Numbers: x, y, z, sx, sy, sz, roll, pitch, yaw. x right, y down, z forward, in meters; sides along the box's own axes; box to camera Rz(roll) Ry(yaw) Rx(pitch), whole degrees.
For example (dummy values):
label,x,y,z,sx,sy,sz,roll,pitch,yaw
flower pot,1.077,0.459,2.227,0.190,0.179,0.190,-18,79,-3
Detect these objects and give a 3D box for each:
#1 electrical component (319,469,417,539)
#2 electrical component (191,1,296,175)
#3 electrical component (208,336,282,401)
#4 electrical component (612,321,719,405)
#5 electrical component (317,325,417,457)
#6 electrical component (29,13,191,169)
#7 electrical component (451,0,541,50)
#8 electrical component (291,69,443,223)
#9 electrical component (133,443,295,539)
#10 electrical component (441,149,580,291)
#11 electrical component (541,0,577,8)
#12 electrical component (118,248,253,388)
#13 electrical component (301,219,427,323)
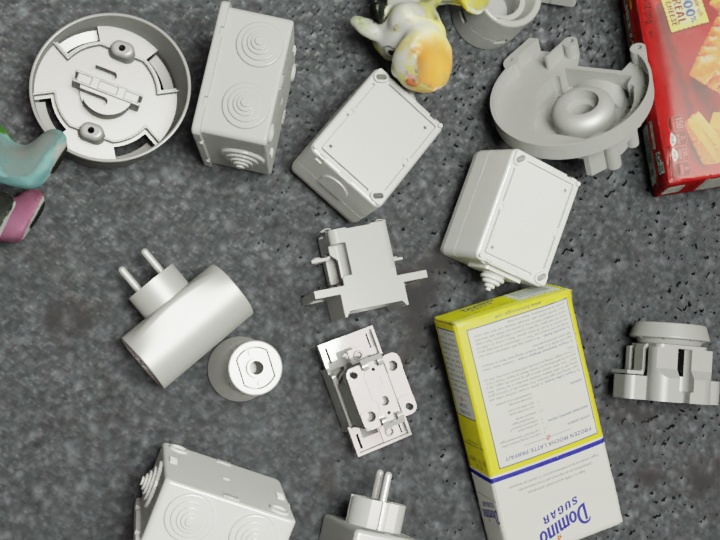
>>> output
label,x,y,z,sx,sy,sz,roll,pitch,yaw
electrical component,0.008,0.169,0.708,0.047,0.083,0.075,15,80,-14
electrical component,-0.074,-0.115,0.707,0.048,0.099,0.099,12,81,-1
electrical component,-0.074,0.064,0.705,0.044,0.065,0.044,2,84,-16
electrical component,0.227,0.068,0.794,0.078,0.058,0.057,6,85,-16
electrical component,0.007,0.081,0.727,0.042,0.064,0.081,-21,90,-18
electrical component,-0.163,-0.114,0.698,0.099,0.064,0.099,2,84,-16
electrical component,0.101,-0.195,0.790,0.055,0.047,0.055,2,84,-16
electrical component,0.007,-0.089,0.749,0.062,0.061,0.096,41,68,-8
electrical component,-0.092,0.152,0.674,0.100,0.100,0.048,21,92,-13
electrical component,0.102,-0.031,0.765,0.062,0.061,0.096,23,84,-26
electrical component,0.165,-0.231,0.781,0.076,0.083,0.047,11,75,6
electrical component,-0.125,0.023,0.705,0.077,0.044,0.079,-41,96,-16
electrical component,0.000,0.000,0.745,0.081,0.042,0.063,-10,86,-17
